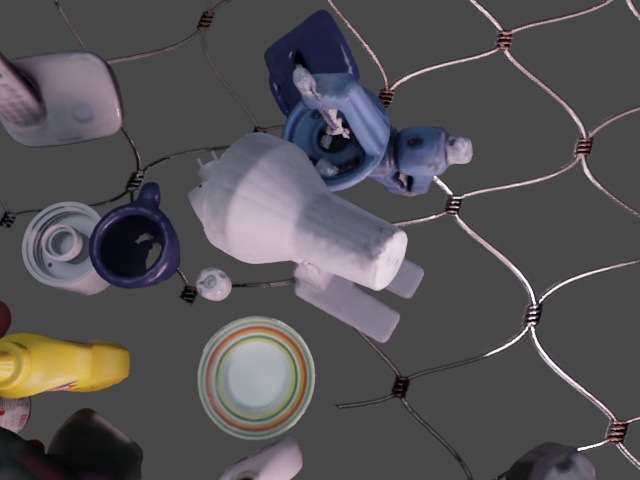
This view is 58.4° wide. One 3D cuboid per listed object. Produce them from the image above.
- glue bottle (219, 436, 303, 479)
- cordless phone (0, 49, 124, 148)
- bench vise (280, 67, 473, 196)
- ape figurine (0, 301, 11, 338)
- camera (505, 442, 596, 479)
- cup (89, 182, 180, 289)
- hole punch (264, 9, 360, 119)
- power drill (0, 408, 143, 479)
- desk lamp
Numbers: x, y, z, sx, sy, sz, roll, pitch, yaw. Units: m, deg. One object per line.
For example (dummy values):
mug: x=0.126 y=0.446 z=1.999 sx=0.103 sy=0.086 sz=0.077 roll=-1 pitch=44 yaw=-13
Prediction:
glue bottle: x=-0.061 y=0.223 z=0.539 sx=0.078 sy=0.173 sz=0.037 roll=-24 pitch=77 yaw=-2
cordless phone: x=-0.317 y=-0.181 z=0.639 sx=0.147 sy=0.185 sz=0.094 roll=-10 pitch=77 yaw=1
bench vise: x=0.049 y=-0.121 z=0.586 sx=0.207 sy=0.220 sz=0.121 roll=-12 pitch=77 yaw=1
ape figurine: x=-0.396 y=0.090 z=0.631 sx=0.076 sy=0.092 sz=0.078 roll=-6 pitch=77 yaw=2
camera: x=0.223 y=0.290 z=0.544 sx=0.137 sy=0.101 sz=0.143 roll=-30 pitch=77 yaw=-3
cup: x=-0.190 y=0.001 z=0.637 sx=0.091 sy=0.095 sz=0.118 roll=10 pitch=78 yaw=6
hole punch: x=-0.011 y=-0.195 z=0.672 sx=0.101 sy=0.091 sz=0.108 roll=-24 pitch=77 yaw=-2
power drill: x=-0.259 y=0.214 z=0.535 sx=0.229 sy=0.208 sz=0.076 roll=32 pitch=81 yaw=10
desk lamp: x=0.005 y=0.002 z=0.564 sx=0.203 sy=0.213 sz=0.118 roll=28 pitch=81 yaw=9
